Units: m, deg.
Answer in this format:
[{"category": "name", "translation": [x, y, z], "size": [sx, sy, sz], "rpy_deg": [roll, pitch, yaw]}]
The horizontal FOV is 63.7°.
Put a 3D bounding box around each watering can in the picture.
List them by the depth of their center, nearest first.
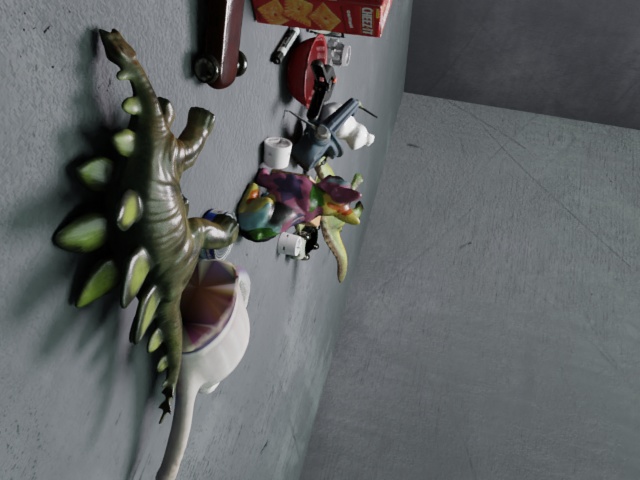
[{"category": "watering can", "translation": [-0.182, 0.176, 0.786], "size": [0.219, 0.104, 0.356], "rpy_deg": [86, 19, -53]}]

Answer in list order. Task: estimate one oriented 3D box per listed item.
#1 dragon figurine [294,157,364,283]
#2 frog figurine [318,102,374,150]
[{"category": "dragon figurine", "translation": [0.004, -0.071, 1.413], "size": [0.243, 0.122, 0.409], "rpy_deg": [-3, 95, -47]}, {"category": "frog figurine", "translation": [0.073, -0.315, 1.423], "size": [0.137, 0.159, 0.122], "rpy_deg": [4, 97, -79]}]
